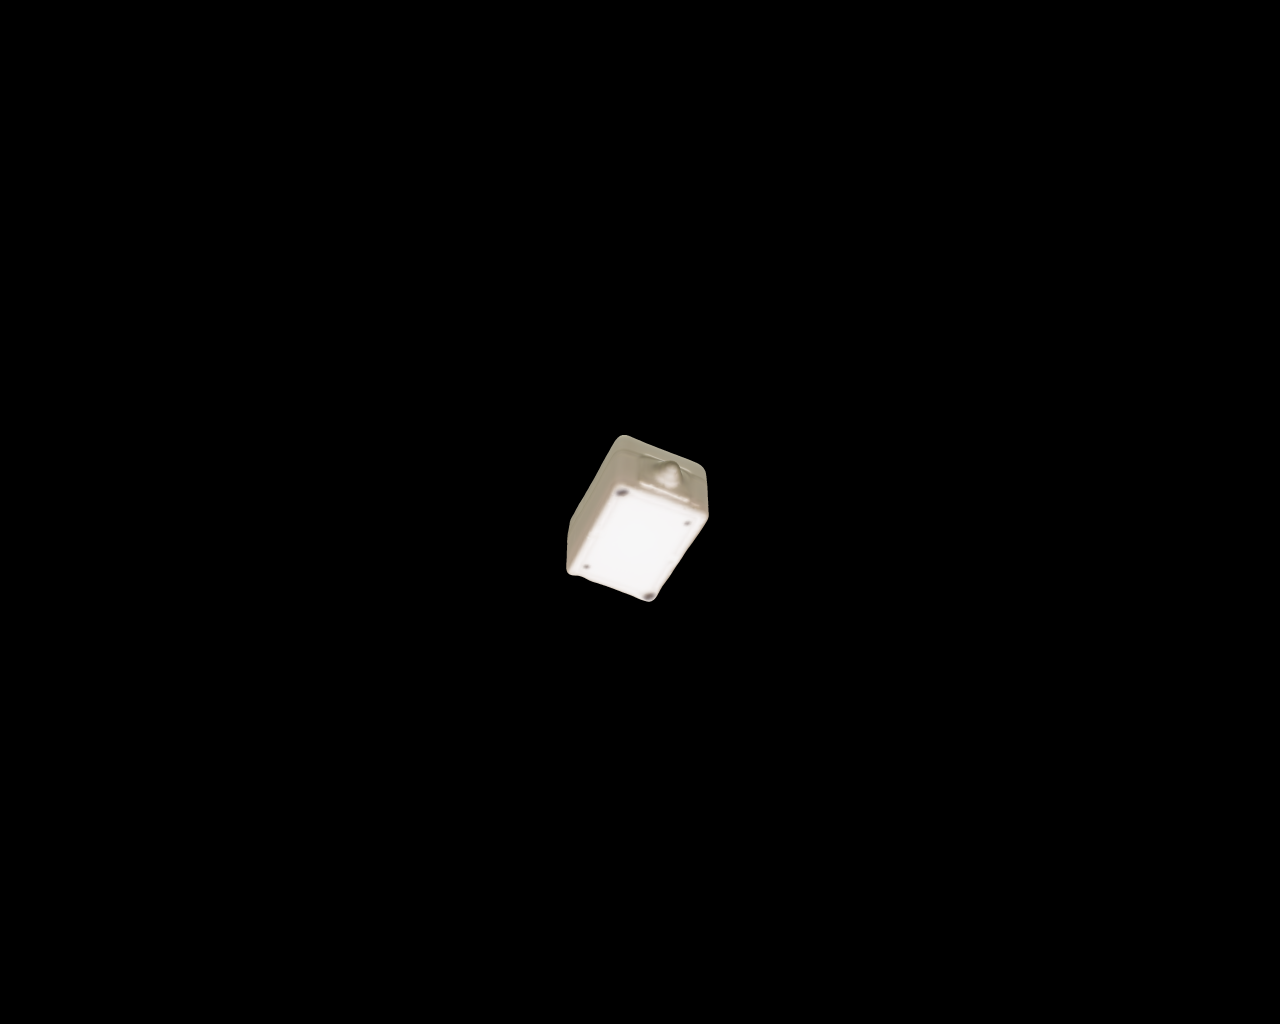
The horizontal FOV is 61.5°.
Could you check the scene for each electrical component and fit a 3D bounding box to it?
[{"bbox_3d":[0.001,-0.003,0.650,0.062,0.096,0.061,21,36,-16],"label":"electrical component"}]
